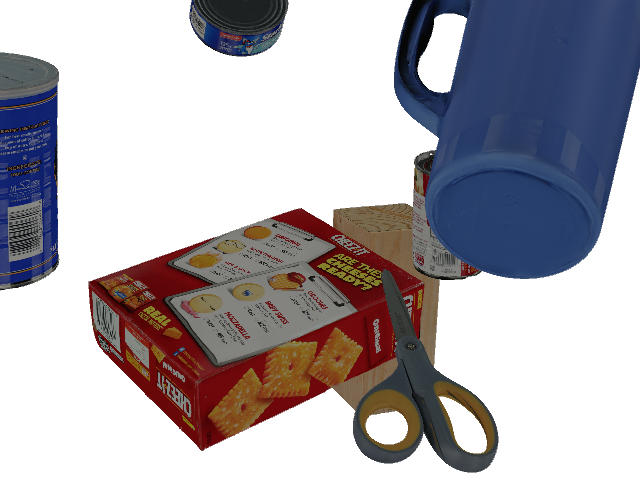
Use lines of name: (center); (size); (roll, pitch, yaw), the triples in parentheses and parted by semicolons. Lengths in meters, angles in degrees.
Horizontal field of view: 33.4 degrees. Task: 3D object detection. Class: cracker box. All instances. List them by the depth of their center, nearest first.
cracker box: (-0.051, 0.061, 0.849); (0.213, 0.072, 0.164); (-20, 36, -33)

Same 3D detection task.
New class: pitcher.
pitcher: (0.136, -0.097, 0.721); (0.149, 0.242, 0.145); (-23, -57, 40)

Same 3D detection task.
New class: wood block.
wood block: (0.068, 0.073, 1.153); (0.090, 0.206, 0.091); (-6, 19, -23)

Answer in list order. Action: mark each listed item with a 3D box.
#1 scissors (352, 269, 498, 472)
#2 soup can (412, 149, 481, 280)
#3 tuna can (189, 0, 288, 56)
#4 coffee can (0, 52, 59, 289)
scissors: (0.045, 0.082, 0.700); (0.096, 0.016, 0.202); (-9, 35, -21)
soup can: (0.117, -0.023, 0.959); (0.068, 0.102, 0.068); (-1, 24, 0)
tuna can: (-0.074, -0.206, 0.952); (0.086, 0.086, 0.034); (0, -32, -13)
coffee can: (-0.232, -0.050, 0.733); (0.103, 0.140, 0.103); (5, 22, -2)
